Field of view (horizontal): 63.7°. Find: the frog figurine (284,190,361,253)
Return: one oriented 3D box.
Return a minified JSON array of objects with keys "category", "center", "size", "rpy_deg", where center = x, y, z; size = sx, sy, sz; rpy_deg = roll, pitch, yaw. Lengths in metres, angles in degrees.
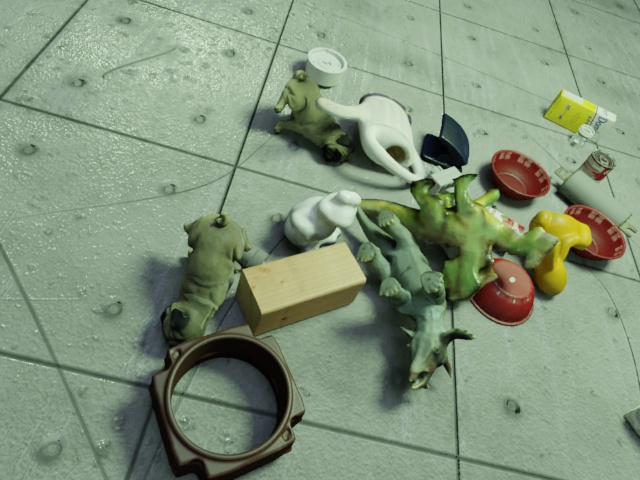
[{"category":"frog figurine","center":[0.003,-0.050,0.995],"size":[0.138,0.156,0.125],"rpy_deg":[-18,60,-29]}]

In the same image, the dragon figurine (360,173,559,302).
[{"category":"dragon figurine","center":[0.256,0.004,1.044],"size":[0.409,0.121,0.246],"rpy_deg":[-8,72,19]}]

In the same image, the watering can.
[{"category":"watering can","center":[0.126,-0.266,1.191],"size":[0.344,0.102,0.230],"rpy_deg":[34,37,-28]}]
